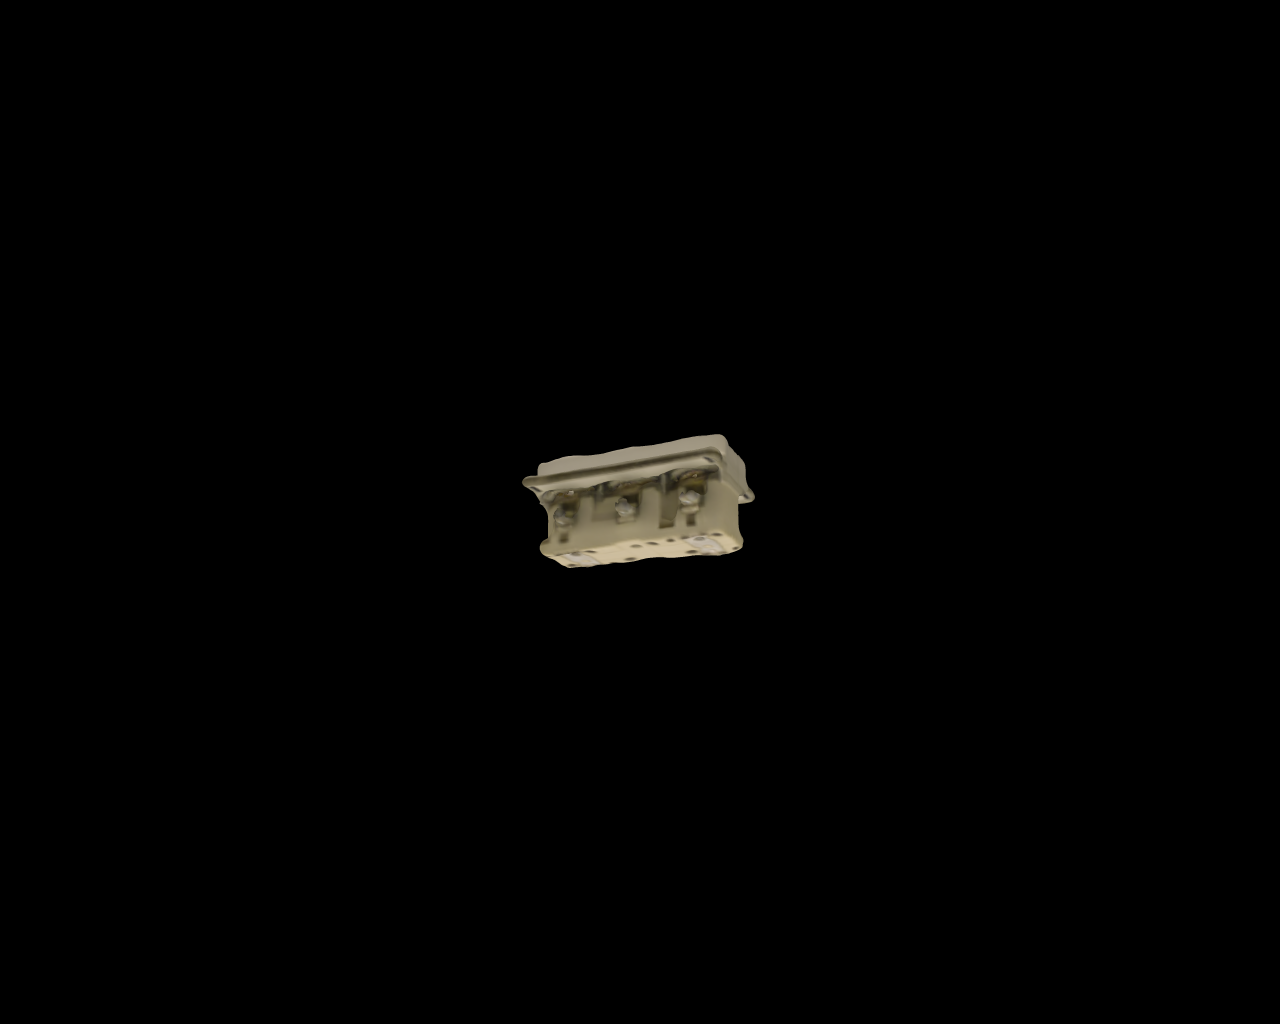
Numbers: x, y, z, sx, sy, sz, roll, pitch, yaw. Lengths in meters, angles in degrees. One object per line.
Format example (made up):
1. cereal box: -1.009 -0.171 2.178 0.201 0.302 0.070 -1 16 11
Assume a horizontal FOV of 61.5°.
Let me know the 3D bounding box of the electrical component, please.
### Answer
1. electrical component: 0.001 -0.003 0.650 0.121 0.063 0.078 -7 -19 20
